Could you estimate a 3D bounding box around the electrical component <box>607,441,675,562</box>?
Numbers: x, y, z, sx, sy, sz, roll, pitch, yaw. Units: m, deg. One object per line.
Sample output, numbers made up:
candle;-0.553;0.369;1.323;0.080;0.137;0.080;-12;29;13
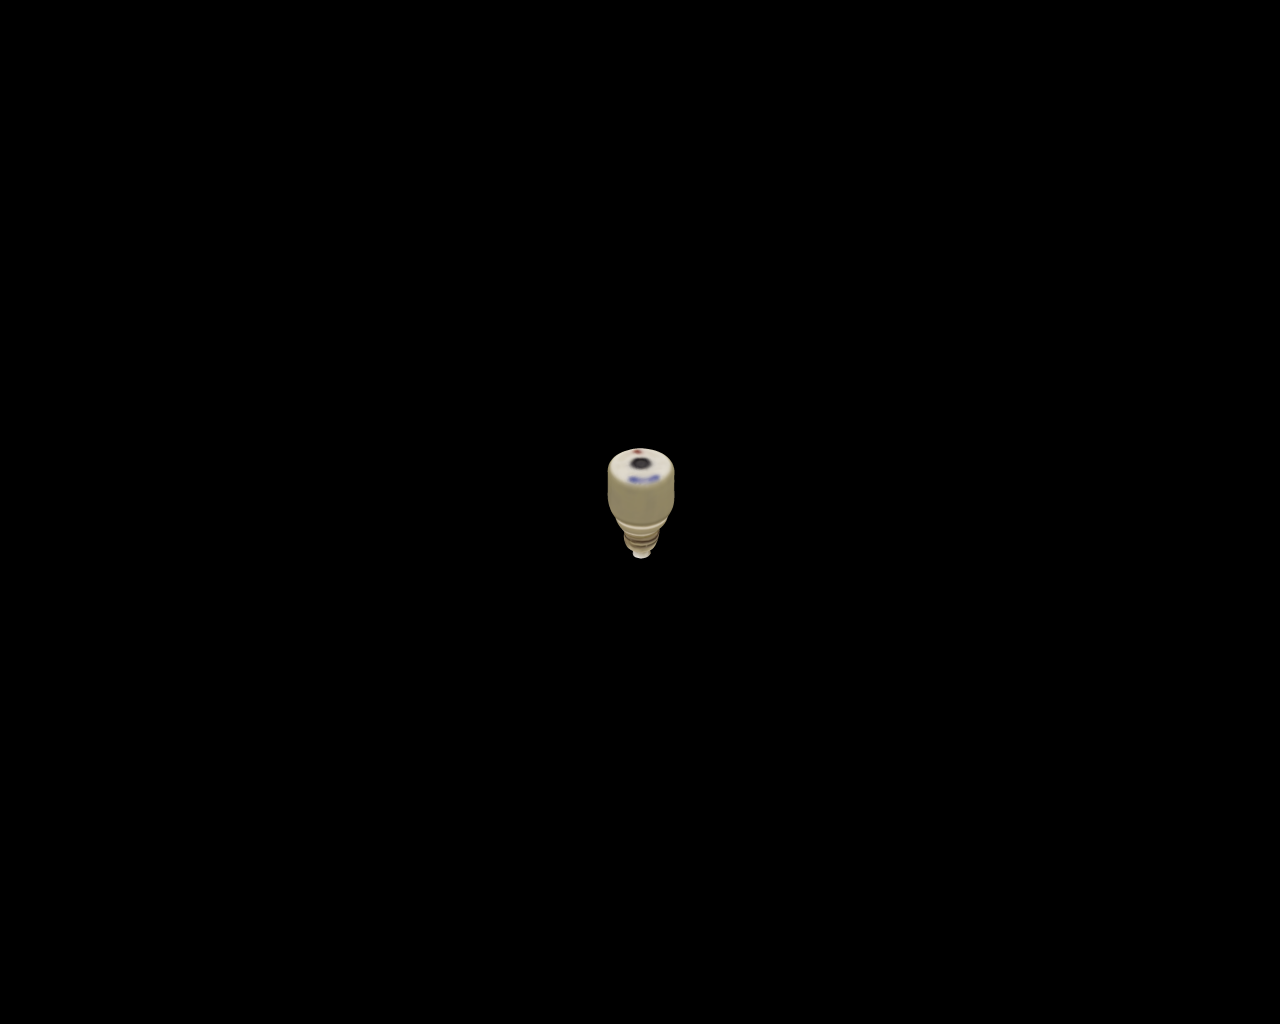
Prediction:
electrical component;0.001;-0.003;0.650;0.040;0.078;0.040;0;39;0
